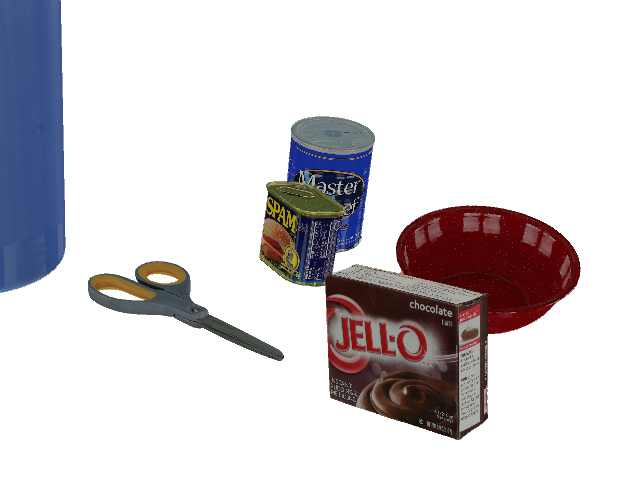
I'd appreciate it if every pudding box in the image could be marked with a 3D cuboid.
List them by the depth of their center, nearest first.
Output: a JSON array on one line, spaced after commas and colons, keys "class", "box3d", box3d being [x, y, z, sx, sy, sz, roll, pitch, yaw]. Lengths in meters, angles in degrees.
[{"class": "pudding box", "box3d": [0.055, 0.069, 0.697, 0.114, 0.090, 0.039, 10, 20, 40]}]

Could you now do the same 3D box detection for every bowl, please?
[{"class": "bowl", "box3d": [0.146, 0.034, 0.951, 0.162, 0.055, 0.162, 1, 35, -1]}]

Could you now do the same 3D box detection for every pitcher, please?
[{"class": "pitcher", "box3d": [-0.232, -0.088, 0.672, 0.149, 0.243, 0.145, -3, 26, -11]}]

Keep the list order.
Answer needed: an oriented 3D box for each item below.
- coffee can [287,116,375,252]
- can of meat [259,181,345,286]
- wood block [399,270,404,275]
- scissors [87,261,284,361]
[{"class": "coffee can", "box3d": [0.008, -0.070, 1.322, 0.103, 0.140, 0.103, 5, 28, -3]}, {"class": "can of meat", "box3d": [-0.022, -0.007, 1.126, 0.057, 0.084, 0.102, -2, 22, -29]}, {"class": "wood block", "box3d": [0.146, 0.119, 1.608, 0.091, 0.090, 0.205, 4, 20, 15]}, {"class": "scissors", "box3d": [-0.101, 0.054, 0.896, 0.202, 0.016, 0.096, 13, 26, 22]}]
